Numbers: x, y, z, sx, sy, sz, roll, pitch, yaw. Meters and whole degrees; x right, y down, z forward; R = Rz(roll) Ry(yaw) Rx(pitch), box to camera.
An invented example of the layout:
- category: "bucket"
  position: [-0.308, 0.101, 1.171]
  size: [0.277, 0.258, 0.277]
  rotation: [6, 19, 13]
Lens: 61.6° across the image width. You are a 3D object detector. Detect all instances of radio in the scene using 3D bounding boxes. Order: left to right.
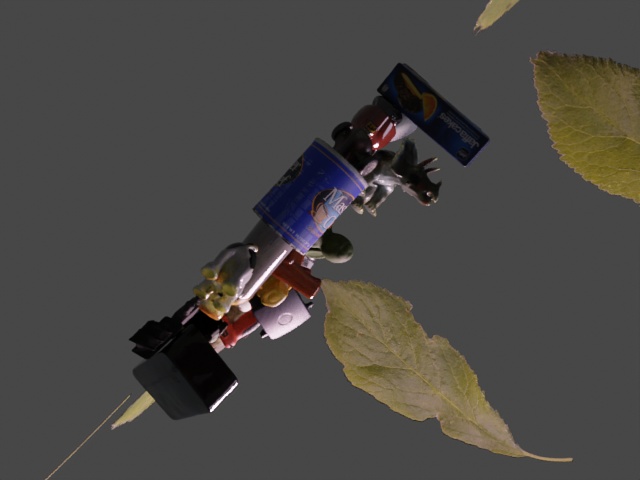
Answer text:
- category: "radio"
  position: [-0.241, 0.238, 0.940]
  size: [0.073, 0.131, 0.229]
  rotation: [-42, -176, -36]

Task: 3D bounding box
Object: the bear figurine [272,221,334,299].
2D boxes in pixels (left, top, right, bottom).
- category: "bear figurine"
  position: [-0.024, -0.009, 1.025]
  size: [0.196, 0.132, 0.120]
  rotation: [-56, -160, -2]

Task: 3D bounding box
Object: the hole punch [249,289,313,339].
- category: "hole punch"
  position: [-0.088, 0.155, 1.195]
  size: [0.142, 0.115, 0.092]
  rotation: [-32, -165, -7]

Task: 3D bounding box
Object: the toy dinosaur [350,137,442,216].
- category: "toy dinosaur"
  position: [0.138, -0.166, 1.334]
  size: [0.192, 0.131, 0.405]
  rotation: [-45, -156, -7]

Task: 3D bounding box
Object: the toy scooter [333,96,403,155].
- category: "toy scooter"
  position: [0.072, -0.175, 0.952]
  size: [0.135, 0.075, 0.184]
  rotation: [-46, -178, -5]

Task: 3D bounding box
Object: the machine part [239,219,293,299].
- category: "machine part"
  position: [-0.104, 0.022, 0.938]
  size: [0.243, 0.079, 0.079]
  rotation: [-50, 177, 26]

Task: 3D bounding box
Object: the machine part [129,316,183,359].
- category: "machine part"
  position: [-0.250, 0.147, 0.817]
  size: [0.084, 0.039, 0.139]
  rotation: [-39, 178, -15]

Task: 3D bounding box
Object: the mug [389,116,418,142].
- category: "mug"
  position: [0.164, -0.260, 1.169]
  size: [0.107, 0.081, 0.109]
  rotation: [-37, 174, -41]

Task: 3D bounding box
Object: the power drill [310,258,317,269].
- category: "power drill"
  position: [-0.008, -0.020, 1.446]
  size: [0.207, 0.086, 0.232]
  rotation: [81, 30, -75]

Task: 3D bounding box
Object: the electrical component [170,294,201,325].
- category: "electrical component"
  position: [-0.236, 0.129, 0.942]
  size: [0.094, 0.021, 0.063]
  rotation: [-50, 178, 32]

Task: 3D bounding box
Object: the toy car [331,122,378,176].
- category: "toy car"
  position: [0.016, -0.103, 0.888]
  size: [0.053, 0.089, 0.202]
  rotation: [-15, 156, -46]

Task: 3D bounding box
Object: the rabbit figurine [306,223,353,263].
- category: "rabbit figurine"
  position: [-0.003, -0.004, 1.246]
  size: [0.121, 0.170, 0.159]
  rotation: [-46, 177, -19]

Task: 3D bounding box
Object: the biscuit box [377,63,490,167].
- category: "biscuit box"
  position: [0.194, -0.212, 0.909]
  size: [0.063, 0.203, 0.059]
  rotation: [-50, 175, 24]

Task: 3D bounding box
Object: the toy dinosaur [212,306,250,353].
- category: "toy dinosaur"
  position: [-0.252, 0.221, 1.401]
  size: [0.471, 0.105, 0.198]
  rotation: [-38, -177, -16]

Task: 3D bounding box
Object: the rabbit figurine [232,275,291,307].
- category: "rabbit figurine"
  position: [-0.138, 0.074, 1.144]
  size: [0.173, 0.121, 0.162]
  rotation: [-33, -165, 27]

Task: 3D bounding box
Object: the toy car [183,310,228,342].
- category: "toy car"
  position: [-0.239, 0.177, 1.064]
  size: [0.056, 0.073, 0.202]
  rotation: [-49, 178, 7]

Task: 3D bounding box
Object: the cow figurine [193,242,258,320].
- category: "cow figurine"
  position: [-0.153, 0.065, 0.879]
  size: [0.098, 0.068, 0.167]
  rotation: [-53, 180, -35]
